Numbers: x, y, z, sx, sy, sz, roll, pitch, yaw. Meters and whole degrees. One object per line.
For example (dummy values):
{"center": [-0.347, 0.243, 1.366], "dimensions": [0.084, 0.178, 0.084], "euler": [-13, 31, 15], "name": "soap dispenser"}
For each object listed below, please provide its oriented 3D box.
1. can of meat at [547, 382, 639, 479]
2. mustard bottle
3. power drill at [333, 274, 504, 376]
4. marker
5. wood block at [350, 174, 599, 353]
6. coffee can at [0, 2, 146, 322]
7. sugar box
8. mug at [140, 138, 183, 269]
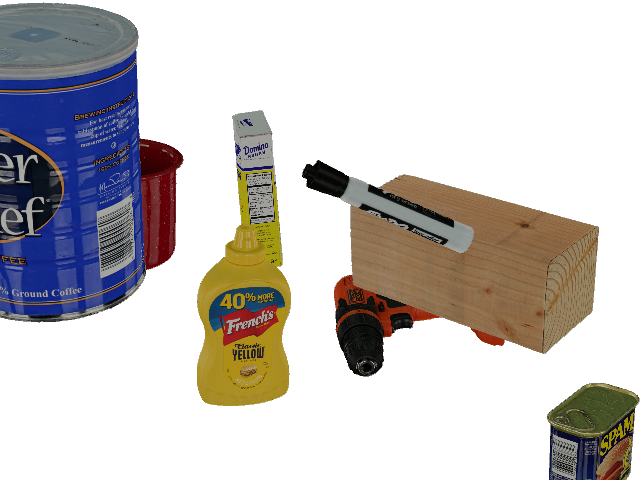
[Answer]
{"center": [0.258, 0.195, 1.014], "dimensions": [0.058, 0.084, 0.101], "euler": [14, 25, 38], "name": "can of meat"}
{"center": [-0.078, 0.075, 1.100], "dimensions": [0.096, 0.192, 0.058], "euler": [-3, 23, -14], "name": "mustard bottle"}
{"center": [0.110, 0.089, 1.206], "dimensions": [0.187, 0.057, 0.184], "euler": [-3, 27, -3], "name": "power drill"}
{"center": [0.044, -0.022, 0.695], "dimensions": [0.121, 0.020, 0.020], "euler": [23, -6, -15], "name": "marker"}
{"center": [0.135, 0.015, 0.970], "dimensions": [0.206, 0.090, 0.090], "euler": [19, 33, 36], "name": "wood block"}
{"center": [-0.146, -0.043, 0.564], "dimensions": [0.103, 0.140, 0.103], "euler": [2, 28, -1], "name": "coffee can"}
{"center": [-0.078, -0.061, 1.310], "dimensions": [0.048, 0.176, 0.093], "euler": [-9, 25, -7], "name": "sugar box"}
{"center": [-0.165, -0.026, 0.825], "dimensions": [0.117, 0.081, 0.093], "euler": [-4, 25, -15], "name": "mug"}
